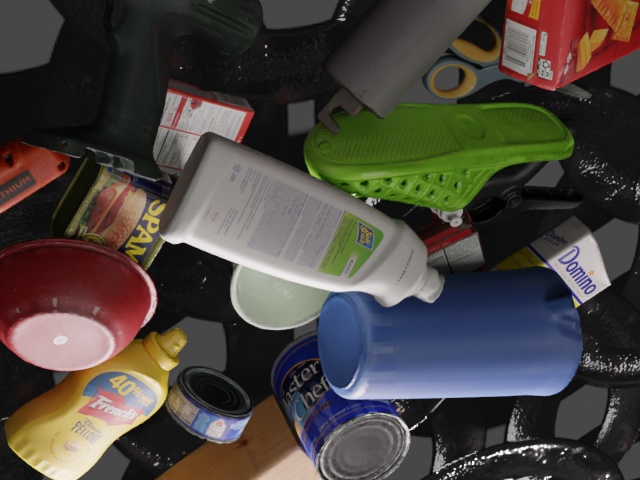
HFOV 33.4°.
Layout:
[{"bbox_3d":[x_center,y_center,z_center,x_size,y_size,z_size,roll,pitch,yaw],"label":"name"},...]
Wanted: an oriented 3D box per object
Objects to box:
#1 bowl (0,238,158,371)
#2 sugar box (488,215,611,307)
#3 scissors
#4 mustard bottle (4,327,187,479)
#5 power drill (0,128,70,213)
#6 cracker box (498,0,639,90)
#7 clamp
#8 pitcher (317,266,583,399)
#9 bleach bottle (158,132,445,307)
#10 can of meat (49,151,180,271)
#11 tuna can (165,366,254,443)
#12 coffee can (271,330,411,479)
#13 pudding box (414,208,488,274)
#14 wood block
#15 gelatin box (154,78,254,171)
[{"bbox_3d":[-0.226,0.069,0.947,0.162,0.055,0.162,-2,140,-2],"label":"bowl"},{"bbox_3d":[0.233,0.058,1.190,0.176,0.048,0.093,-32,129,0],"label":"sugar box"},{"bbox_3d":[0.178,-0.153,1.044,0.201,0.016,0.096,29,108,-36],"label":"scissors"},{"bbox_3d":[-0.208,0.152,1.046,0.191,0.058,0.096,-40,127,4],"label":"mustard bottle"},{"bbox_3d":[-0.280,-0.115,0.839,0.184,0.057,0.187,-31,126,2],"label":"power drill"},{"bbox_3d":[0.256,-0.243,0.940,0.213,0.072,0.164,-27,133,-33],"label":"cracker box"},{"bbox_3d":[0.197,-0.060,1.098,0.171,0.039,0.120,-19,129,-12],"label":"clamp"},{"bbox_3d":[0.120,0.099,1.054,0.242,0.145,0.149,0,111,-26],"label":"pitcher"},{"bbox_3d":[-0.006,0.001,0.928,0.250,0.068,0.102,25,95,-19],"label":"bleach bottle"},{"bbox_3d":[-0.179,-0.025,0.943,0.083,0.057,0.102,23,110,-32],"label":"can of meat"},{"bbox_3d":[-0.111,0.165,1.081,0.086,0.086,0.034,17,111,-32],"label":"tuna can"},{"bbox_3d":[0.019,0.175,1.110,0.102,0.140,0.103,-12,126,-17],"label":"coffee can"},{"bbox_3d":[0.123,0.025,1.099,0.090,0.039,0.113,-24,145,2],"label":"pudding box"},{"bbox_3d":[-0.099,0.276,1.157,0.206,0.091,0.090,-36,129,2],"label":"wood block"},{"bbox_3d":[-0.113,-0.098,0.941,0.089,0.030,0.073,12,117,-29],"label":"gelatin box"}]
